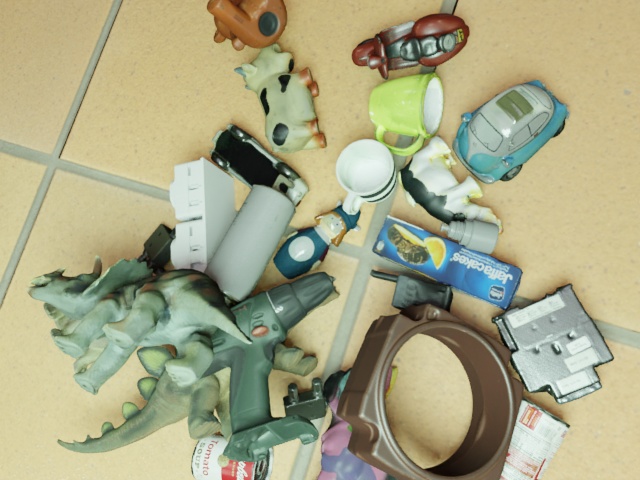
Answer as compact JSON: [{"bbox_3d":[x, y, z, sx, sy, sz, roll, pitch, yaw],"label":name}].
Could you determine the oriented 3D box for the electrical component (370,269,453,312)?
[{"bbox_3d":[0.126,0.077,0.758,0.119,0.074,0.047,12,82,16],"label":"electrical component"}]

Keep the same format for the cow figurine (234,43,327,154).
[{"bbox_3d":[-0.067,-0.235,0.889,0.127,0.085,0.195,-12,75,9],"label":"cow figurine"}]

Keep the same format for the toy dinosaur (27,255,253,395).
[{"bbox_3d":[-0.209,0.090,0.693,0.405,0.131,0.192,-7,37,27],"label":"toy dinosaur"}]

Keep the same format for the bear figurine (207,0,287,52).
[{"bbox_3d":[-0.137,-0.389,0.896,0.120,0.131,0.196,-47,43,0],"label":"bear figurine"}]

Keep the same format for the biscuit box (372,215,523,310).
[{"bbox_3d":[0.178,0.032,0.758,0.203,0.062,0.059,23,87,21],"label":"biscuit box"}]

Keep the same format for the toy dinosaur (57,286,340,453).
[{"bbox_3d":[-0.172,0.199,0.796,0.471,0.104,0.199,-36,53,-9],"label":"toy dinosaur"}]

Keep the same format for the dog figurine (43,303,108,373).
[{"bbox_3d":[-0.342,0.120,0.905,0.190,0.121,0.173,-29,41,-20],"label":"dog figurine"}]

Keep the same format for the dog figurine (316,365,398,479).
[{"bbox_3d":[0.071,0.277,0.716,0.192,0.108,0.219,25,84,22],"label":"dog figurine"}]

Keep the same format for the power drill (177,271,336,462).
[{"bbox_3d":[-0.064,0.155,0.679,0.232,0.085,0.207,-22,55,3],"label":"power drill"}]

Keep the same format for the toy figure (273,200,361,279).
[{"bbox_3d":[-0.001,-0.001,0.828,0.154,0.058,0.064,-40,108,4],"label":"toy figure"}]

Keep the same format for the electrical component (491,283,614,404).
[{"bbox_3d":[0.302,0.139,0.696,0.115,0.058,0.134,-26,72,13],"label":"electrical component"}]

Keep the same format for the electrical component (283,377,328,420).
[{"bbox_3d":[-0.020,0.240,0.777,0.063,0.093,0.021,-10,29,-10],"label":"electrical component"}]

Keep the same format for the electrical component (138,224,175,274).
[{"bbox_3d":[-0.263,0.018,0.916,0.102,0.045,0.078,-54,40,-2],"label":"electrical component"}]

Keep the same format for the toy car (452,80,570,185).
[{"bbox_3d":[0.268,-0.161,0.752,0.162,0.103,0.109,-37,71,9],"label":"toy car"}]

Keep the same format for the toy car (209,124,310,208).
[{"bbox_3d":[-0.105,-0.119,0.888,0.202,0.056,0.073,40,99,23],"label":"toy car"}]

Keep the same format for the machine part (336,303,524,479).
[{"bbox_3d":[0.138,0.195,0.659,0.201,0.087,0.201,30,67,-8],"label":"machine part"}]

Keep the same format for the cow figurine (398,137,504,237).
[{"bbox_3d":[0.184,-0.057,0.772,0.098,0.068,0.167,-36,66,13],"label":"cow figurine"}]

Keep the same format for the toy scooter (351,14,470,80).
[{"bbox_3d":[0.131,-0.288,0.810,0.184,0.135,0.075,-7,115,20],"label":"toy scooter"}]

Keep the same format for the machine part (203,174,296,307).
[{"bbox_3d":[-0.105,0.008,0.785,0.079,0.079,0.243,20,72,21],"label":"machine part"}]
